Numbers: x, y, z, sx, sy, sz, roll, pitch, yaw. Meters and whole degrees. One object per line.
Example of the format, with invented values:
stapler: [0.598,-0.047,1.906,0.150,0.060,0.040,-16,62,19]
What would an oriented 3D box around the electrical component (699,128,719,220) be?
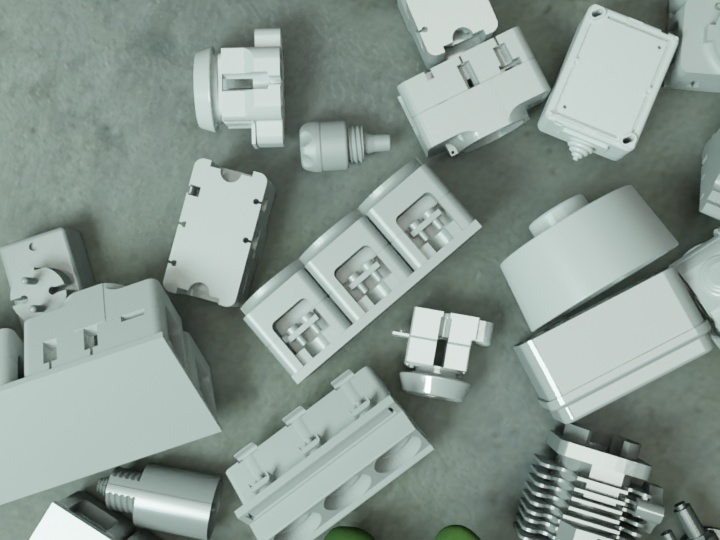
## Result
electrical component: [0.257,-0.066,0.693,0.056,0.089,0.050,23,127,3]

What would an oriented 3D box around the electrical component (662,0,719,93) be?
electrical component: [0.258,-0.197,0.715,0.089,0.062,0.150,5,88,2]

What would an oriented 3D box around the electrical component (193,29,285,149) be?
electrical component: [-0.081,-0.122,0.728,0.057,0.058,0.078,-1,88,-1]

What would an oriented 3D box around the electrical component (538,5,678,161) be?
electrical component: [0.160,-0.116,0.716,0.062,0.061,0.096,23,89,3]

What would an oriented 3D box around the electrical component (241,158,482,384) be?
electrical component: [0.000,0.000,0.704,0.150,0.089,0.061,-40,87,0]

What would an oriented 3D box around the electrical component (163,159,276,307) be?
electrical component: [-0.093,-0.023,0.725,0.050,0.056,0.089,15,88,3]

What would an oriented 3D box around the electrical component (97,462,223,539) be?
electrical component: [-0.137,0.153,0.727,0.081,0.043,0.043,11,88,3]

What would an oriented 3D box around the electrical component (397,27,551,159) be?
electrical component: [0.078,-0.114,0.724,0.089,0.050,0.055,-26,87,2]

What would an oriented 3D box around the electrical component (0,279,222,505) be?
electrical component: [-0.198,0.081,0.694,0.186,0.105,0.060,-18,47,2]

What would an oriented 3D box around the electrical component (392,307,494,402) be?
electrical component: [0.053,0.058,0.722,0.066,0.048,0.055,10,81,3]

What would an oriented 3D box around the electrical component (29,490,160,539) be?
electrical component: [-0.156,0.226,0.715,0.150,0.062,0.089,32,89,3]

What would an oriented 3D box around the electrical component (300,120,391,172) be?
electrical component: [-0.010,-0.085,0.735,0.061,0.035,0.035,-3,88,-1]

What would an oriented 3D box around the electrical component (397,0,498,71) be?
electrical component: [0.052,-0.187,0.725,0.050,0.056,0.089,-23,87,1]

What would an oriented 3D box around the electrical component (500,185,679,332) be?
electrical component: [0.142,-0.013,0.692,0.108,0.108,0.060,-31,81,1]

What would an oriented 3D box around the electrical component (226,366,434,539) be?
electrical component: [-0.022,0.124,0.709,0.121,0.078,0.063,-37,57,0]

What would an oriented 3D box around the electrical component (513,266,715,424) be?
electrical component: [0.164,0.050,0.701,0.113,0.078,0.057,-28,84,1]

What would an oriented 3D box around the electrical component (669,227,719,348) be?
electrical component: [0.243,0.014,0.699,0.051,0.080,0.080,-33,87,6]

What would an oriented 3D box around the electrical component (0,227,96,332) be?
electrical component: [-0.209,0.017,0.718,0.047,0.076,0.083,-17,87,2]
